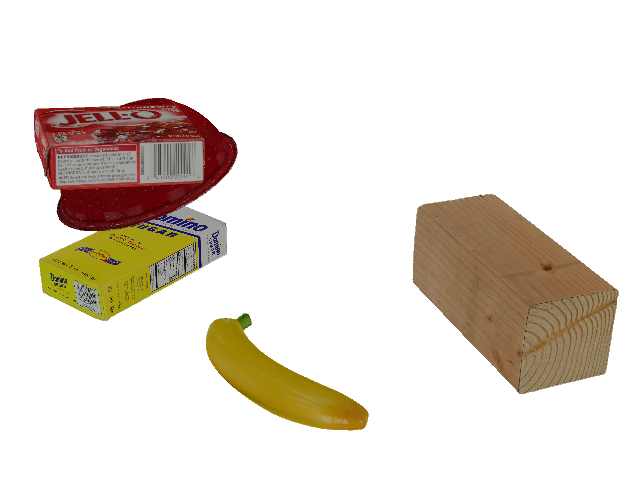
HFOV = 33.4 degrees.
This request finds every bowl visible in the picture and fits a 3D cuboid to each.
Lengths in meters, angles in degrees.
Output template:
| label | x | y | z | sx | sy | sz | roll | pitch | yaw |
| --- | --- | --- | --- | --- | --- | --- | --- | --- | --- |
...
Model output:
| label | x | y | z | sx | sy | sz | roll | pitch | yaw |
| --- | --- | --- | --- | --- | --- | --- | --- | --- | --- |
| bowl | -0.154 | -0.073 | 0.889 | 0.162 | 0.055 | 0.162 | -15 | 30 | 8 |

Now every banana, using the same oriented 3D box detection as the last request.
| label | x | y | z | sx | sy | sz | roll | pitch | yaw |
| --- | --- | --- | --- | --- | --- | --- | --- | --- | --- |
| banana | -0.042 | 0.103 | 0.861 | 0.069 | 0.037 | 0.198 | -18 | 31 | -27 |

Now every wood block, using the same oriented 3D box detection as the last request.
| label | x | y | z | sx | sy | sz | roll | pitch | yaw |
| --- | --- | --- | --- | --- | --- | --- | --- | --- | --- |
| wood block | 0.172 | 0.042 | 0.989 | 0.090 | 0.090 | 0.206 | -9 | 29 | -19 |

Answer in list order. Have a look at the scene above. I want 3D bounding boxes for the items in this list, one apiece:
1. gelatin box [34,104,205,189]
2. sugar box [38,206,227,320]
| label | x | y | z | sx | sy | sz | roll | pitch | yaw |
| --- | --- | --- | --- | --- | --- | --- | --- | --- | --- |
| gelatin box | -0.118 | -0.056 | 0.620 | 0.089 | 0.030 | 0.073 | -4 | 23 | -19 |
| sugar box | -0.187 | 0.016 | 1.088 | 0.093 | 0.048 | 0.175 | 21 | 37 | 32 |
